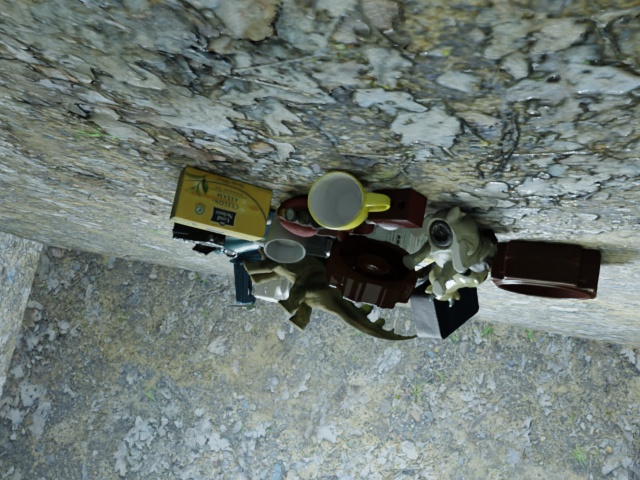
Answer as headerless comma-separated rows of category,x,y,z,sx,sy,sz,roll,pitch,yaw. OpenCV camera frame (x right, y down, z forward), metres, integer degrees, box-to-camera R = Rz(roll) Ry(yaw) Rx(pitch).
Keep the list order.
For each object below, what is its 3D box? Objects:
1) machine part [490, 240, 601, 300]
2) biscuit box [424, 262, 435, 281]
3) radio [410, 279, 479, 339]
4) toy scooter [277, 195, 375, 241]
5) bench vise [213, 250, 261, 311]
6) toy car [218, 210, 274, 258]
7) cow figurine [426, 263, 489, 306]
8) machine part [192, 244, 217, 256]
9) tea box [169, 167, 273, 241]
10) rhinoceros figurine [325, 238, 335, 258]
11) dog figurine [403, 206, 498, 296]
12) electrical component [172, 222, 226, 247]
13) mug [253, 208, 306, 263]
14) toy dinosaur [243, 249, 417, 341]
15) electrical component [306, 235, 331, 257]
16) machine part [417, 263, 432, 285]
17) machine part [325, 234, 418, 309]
machine part,0.462,0.067,1.104,0.201,0.087,0.201,6,168,27
biscuit box,0.255,0.091,1.510,0.203,0.062,0.059,2,169,40
radio,0.325,0.158,1.377,0.073,0.131,0.229,-2,-166,43
toy scooter,0.010,-0.036,0.968,0.184,0.075,0.135,9,-173,0
bench vise,-0.195,0.062,1.364,0.129,0.240,0.223,0,-178,28
toy car,-0.170,-0.031,1.165,0.162,0.109,0.102,-5,147,29
cow figurine,0.307,0.078,1.205,0.085,0.127,0.195,16,166,-13
machine part,-0.272,-0.032,1.228,0.084,0.138,0.039,5,-150,13
tea box,-0.183,-0.064,0.999,0.169,0.098,0.068,13,170,-25
rhinoceros figurine,0.051,0.021,1.330,0.190,0.073,0.112,9,180,0
dog figurine,0.262,-0.007,0.958,0.190,0.121,0.172,-21,153,-35
electrical component,-0.229,-0.047,1.087,0.134,0.115,0.058,4,172,31
mug,-0.077,-0.019,1.081,0.110,0.107,0.080,2,141,8
toy dinosaur,-0.008,0.094,1.178,0.472,0.198,0.105,43,167,20
electrical component,-0.002,-0.003,1.109,0.048,0.074,0.119,10,-164,-1
machine part,0.228,0.086,1.378,0.079,0.079,0.243,10,158,0
machine part,0.093,0.057,0.989,0.179,0.056,0.179,12,-151,-7
